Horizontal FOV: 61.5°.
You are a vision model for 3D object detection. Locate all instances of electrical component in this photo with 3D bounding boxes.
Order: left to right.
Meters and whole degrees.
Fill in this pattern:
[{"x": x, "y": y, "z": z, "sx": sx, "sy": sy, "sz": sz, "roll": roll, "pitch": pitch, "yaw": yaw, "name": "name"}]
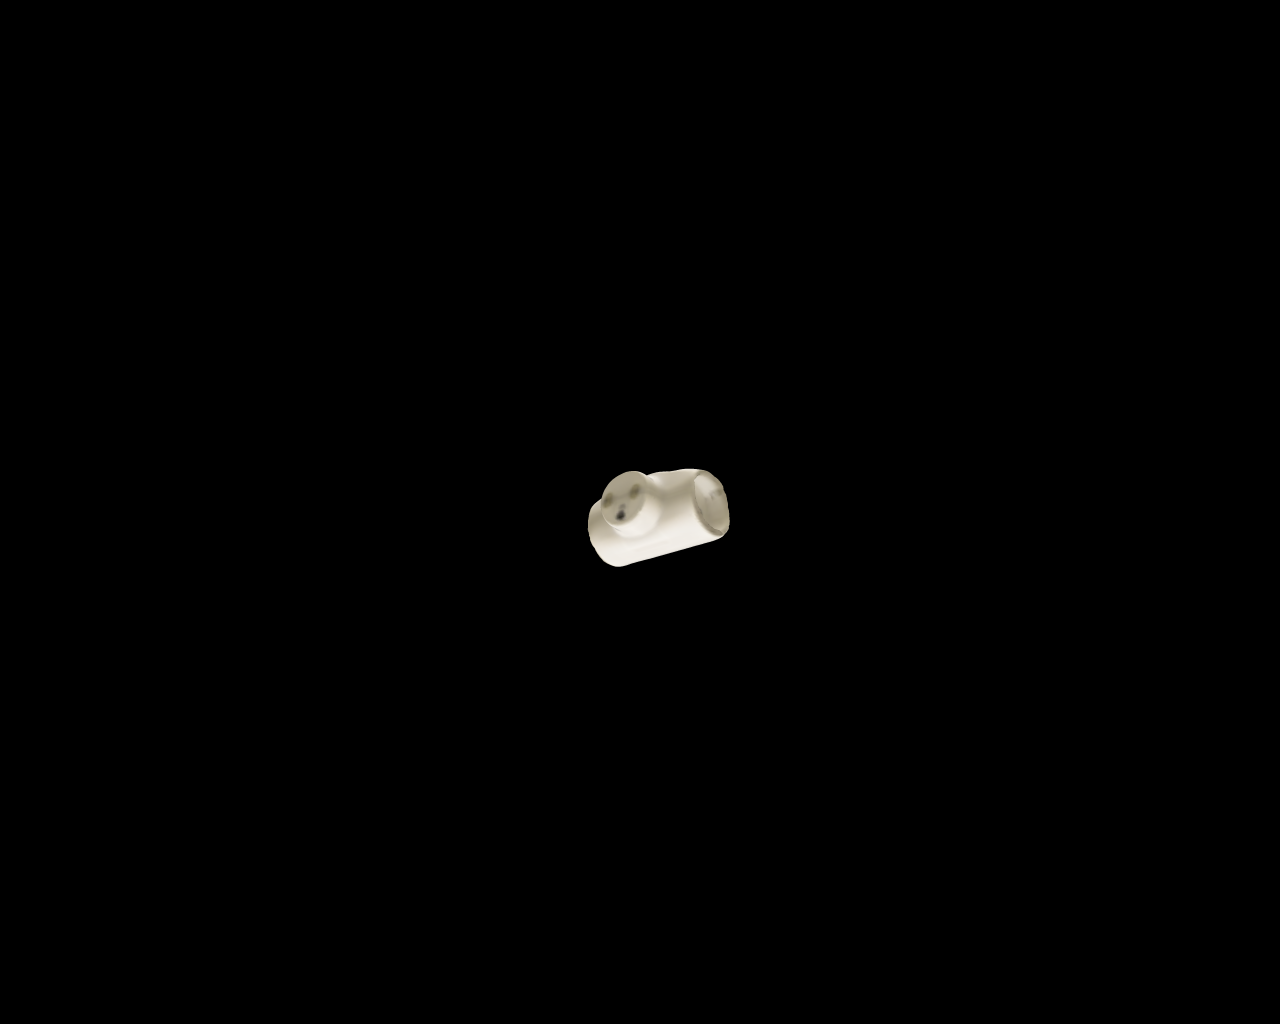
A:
[{"x": 0.001, "y": -0.003, "z": 0.650, "sx": 0.077, "sy": 0.043, "sz": 0.079, "roll": -18, "pitch": -32, "yaw": 31, "name": "electrical component"}]
